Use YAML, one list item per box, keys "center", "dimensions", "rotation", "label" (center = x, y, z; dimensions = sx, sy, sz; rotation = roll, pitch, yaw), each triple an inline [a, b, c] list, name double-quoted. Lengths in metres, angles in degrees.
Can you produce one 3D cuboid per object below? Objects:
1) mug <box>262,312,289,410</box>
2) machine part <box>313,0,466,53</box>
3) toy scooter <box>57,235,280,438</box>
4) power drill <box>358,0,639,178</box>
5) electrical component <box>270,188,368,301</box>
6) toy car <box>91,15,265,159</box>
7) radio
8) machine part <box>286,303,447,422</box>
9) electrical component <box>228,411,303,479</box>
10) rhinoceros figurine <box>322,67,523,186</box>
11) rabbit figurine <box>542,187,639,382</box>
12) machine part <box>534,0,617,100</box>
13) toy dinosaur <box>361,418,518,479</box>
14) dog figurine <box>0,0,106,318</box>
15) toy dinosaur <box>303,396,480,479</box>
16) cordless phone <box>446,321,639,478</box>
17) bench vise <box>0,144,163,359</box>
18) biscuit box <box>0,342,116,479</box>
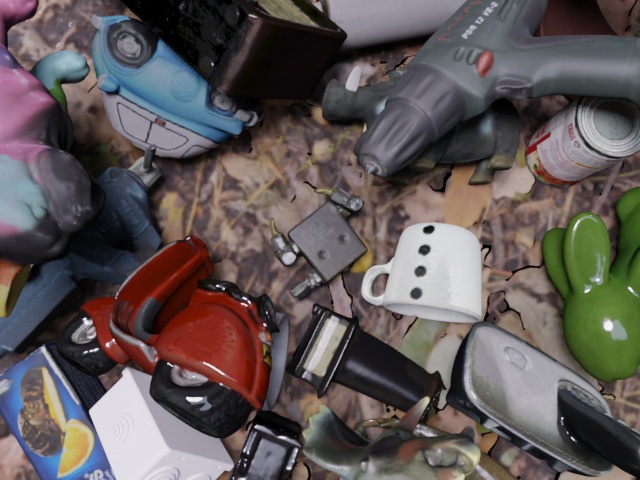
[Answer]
- center: [-0.089, 0.104, 0.457]
  dimensions: [0.107, 0.109, 0.080]
  rotation: [7, 119, 10]
  label: "mug"
- center: [0.084, -0.233, 0.519]
  dimensions: [0.243, 0.079, 0.079]
  rotation: [-11, 83, -2]
  label: "machine part"
- center: [-0.099, 0.057, 0.405]
  dimensions: [0.184, 0.075, 0.135]
  rotation: [14, 55, 29]
  label: "toy scooter"
- center: [0.165, -0.114, 0.416]
  dimensions: [0.208, 0.085, 0.232]
  rotation: [16, 61, 33]
  label: "power drill"
- center: [0.001, -0.002, 0.500]
  dimensions: [0.102, 0.045, 0.078]
  rotation: [-32, 83, -6]
  label: "electrical component"
- center: [-0.137, -0.128, 0.493]
  dimensions: [0.161, 0.109, 0.103]
  rotation: [30, 105, -9]
  label: "toy car"
- center: [-0.100, -0.216, 0.462]
  dimensions: [0.230, 0.131, 0.073]
  rotation: [43, 121, 15]
  label: "radio"
- center: [0.044, 0.118, 0.491]
  dimensions: [0.139, 0.039, 0.084]
  rotation: [23, 74, 3]
  label: "machine part"
- center: [-0.055, 0.211, 0.457]
  dimensions: [0.048, 0.075, 0.119]
  rotation: [23, 85, 0]
  label: "electrical component"
- center: [0.096, -0.110, 0.505]
  dimensions: [0.190, 0.073, 0.112]
  rotation: [7, 83, -2]
  label: "rhinoceros figurine"
- center: [0.275, 0.038, 0.468]
  dimensions: [0.170, 0.121, 0.159]
  rotation: [-43, 79, -10]
  label: "rabbit figurine"
- center: [0.290, -0.187, 0.458]
  dimensions: [0.201, 0.201, 0.087]
  rotation: [43, 79, 4]
  label: "machine part"
- center: [0.228, 0.312, 0.439]
  dimensions: [0.198, 0.105, 0.471]
  rotation: [-36, 75, -2]
  label: "toy dinosaur"
- center: [-0.239, -0.060, 0.358]
  dimensions: [0.192, 0.108, 0.219]
  rotation: [-6, 65, -1]
  label: "dog figurine"
- center: [0.004, 0.292, 0.413]
  dimensions: [0.131, 0.192, 0.404]
  rotation: [23, 113, 31]
  label: "toy dinosaur"
- center: [0.184, 0.135, 0.420]
  dimensions: [0.147, 0.184, 0.088]
  rotation: [32, 87, 2]
  label: "cordless phone"
- center: [-0.261, -0.027, 0.460]
  dimensions: [0.240, 0.129, 0.223]
  rotation: [39, 80, -1]
  label: "bench vise"
- center: [-0.195, 0.186, 0.459]
  dimensions: [0.059, 0.063, 0.202]
  rotation: [-35, 85, -5]
  label: "biscuit box"
